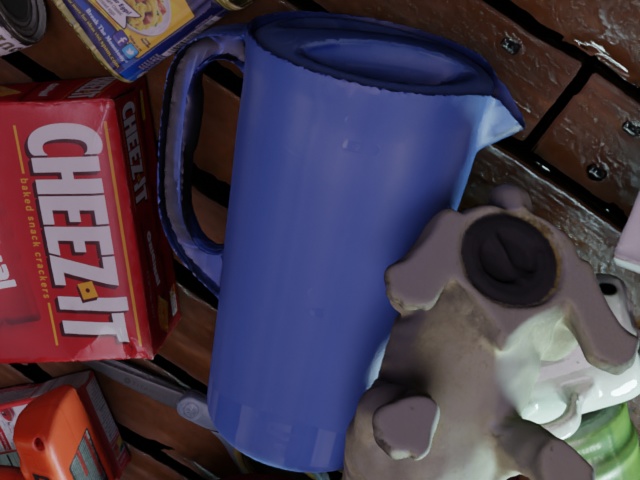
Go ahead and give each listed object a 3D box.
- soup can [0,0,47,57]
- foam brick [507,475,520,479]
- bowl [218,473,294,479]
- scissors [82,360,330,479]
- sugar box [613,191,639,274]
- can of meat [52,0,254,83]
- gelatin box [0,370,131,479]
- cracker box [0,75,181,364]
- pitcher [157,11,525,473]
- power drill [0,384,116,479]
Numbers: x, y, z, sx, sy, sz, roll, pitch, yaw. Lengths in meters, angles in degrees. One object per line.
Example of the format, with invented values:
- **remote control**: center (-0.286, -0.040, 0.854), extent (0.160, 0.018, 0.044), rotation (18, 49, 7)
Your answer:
- **soup can**: center (-0.217, -0.129, 0.608), extent (0.102, 0.068, 0.068), rotation (-15, 107, 14)
- **foam brick**: center (0.088, 0.161, 0.674), extent (0.078, 0.051, 0.053), rotation (-2, 110, 10)
- **bowl**: center (-0.034, 0.205, 0.699), extent (0.162, 0.055, 0.162), rotation (8, 124, 11)
- **scissors**: center (-0.066, 0.100, 0.695), extent (0.201, 0.016, 0.096), rotation (39, 114, -7)
- **sugar box**: center (0.223, -0.054, 0.534), extent (0.093, 0.048, 0.176), rotation (22, 89, 18)
- **can of meat**: center (-0.100, -0.149, 0.587), extent (0.084, 0.057, 0.102), rotation (-31, 102, 21)
- **gelatin box**: center (-0.183, 0.132, 0.721), extent (0.089, 0.030, 0.073), rotation (-13, 109, 15)
- **cracker box**: center (-0.205, -0.008, 0.649), extent (0.214, 0.072, 0.164), rotation (-2, 111, 10)
- **pitcher**: center (-0.004, 0.001, 0.593), extent (0.144, 0.149, 0.243), rotation (-6, 121, -34)
- **power drill**: center (-0.235, 0.134, 0.668), extent (0.188, 0.057, 0.184), rotation (-5, 127, 15)
